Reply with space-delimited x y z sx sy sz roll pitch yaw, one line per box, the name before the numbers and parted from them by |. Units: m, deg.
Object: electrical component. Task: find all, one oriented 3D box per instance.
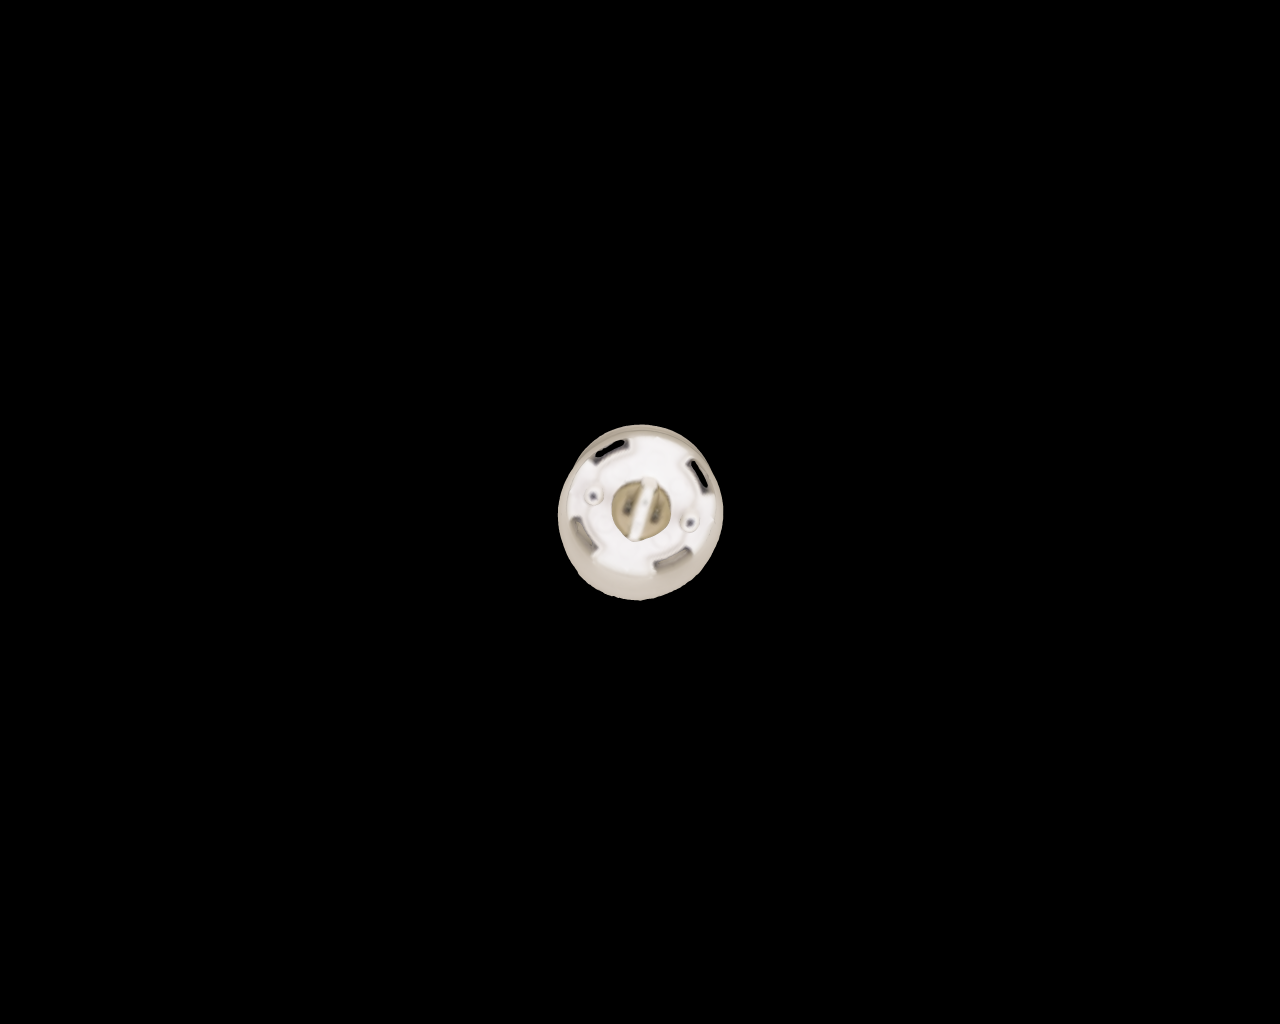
electrical component | 0.001 -0.003 0.650 0.099 0.099 0.064 0 21 0
